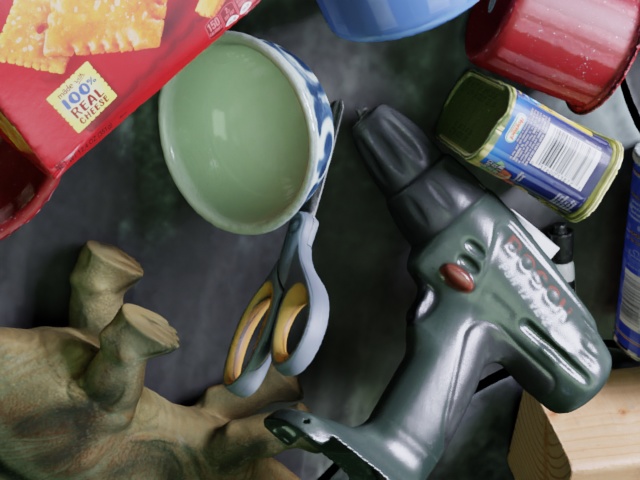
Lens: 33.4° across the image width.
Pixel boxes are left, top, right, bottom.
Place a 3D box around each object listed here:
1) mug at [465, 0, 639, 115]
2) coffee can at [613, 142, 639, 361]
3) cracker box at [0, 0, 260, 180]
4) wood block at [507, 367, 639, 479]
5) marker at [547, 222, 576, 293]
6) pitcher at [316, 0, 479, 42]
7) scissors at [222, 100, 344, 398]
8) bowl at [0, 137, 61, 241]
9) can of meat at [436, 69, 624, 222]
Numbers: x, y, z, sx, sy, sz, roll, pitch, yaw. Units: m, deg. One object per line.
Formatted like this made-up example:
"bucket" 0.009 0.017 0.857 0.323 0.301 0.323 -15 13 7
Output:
"mug" 0.147 -0.142 0.651 0.081 0.093 0.117 18 133 -13
"coffee can" 0.260 0.008 0.730 0.102 0.103 0.140 -4 111 -11
"cracker box" -0.130 -0.159 0.511 0.164 0.072 0.213 -43 142 -15
"wood block" 0.256 0.152 0.781 0.206 0.090 0.091 -4 128 -11
"marker" 0.176 0.044 0.771 0.020 0.020 0.121 -11 112 -8
"pitcher" 0.012 -0.228 0.560 0.149 0.145 0.243 -36 122 -20
"scissors" -0.004 0.001 0.635 0.016 0.096 0.201 29 78 -27
"bowl" -0.227 -0.074 0.620 0.162 0.055 0.162 -4 111 -10
"can of meat" 0.128 -0.062 0.676 0.083 0.102 0.057 26 100 -18
